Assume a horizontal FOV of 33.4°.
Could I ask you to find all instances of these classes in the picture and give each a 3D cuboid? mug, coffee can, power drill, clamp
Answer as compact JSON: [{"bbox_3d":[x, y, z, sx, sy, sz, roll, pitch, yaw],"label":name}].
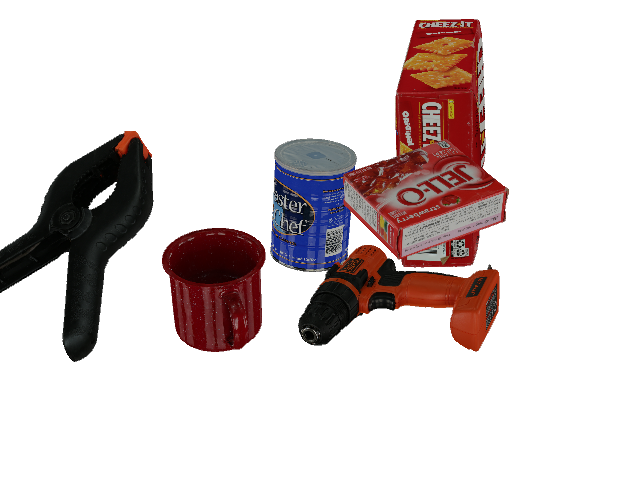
[{"bbox_3d":[-0.090,0.053,0.966,0.093,0.081,0.117,-15,36,-21],"label":"mug"},{"bbox_3d":[-0.010,-0.046,1.355,0.103,0.140,0.103,3,28,-2],"label":"coffee can"},{"bbox_3d":[0.087,0.067,1.138,0.188,0.057,0.184,9,30,22],"label":"power drill"},{"bbox_3d":[-0.177,-0.003,0.730,0.120,0.171,0.039,12,-31,17],"label":"clamp"}]

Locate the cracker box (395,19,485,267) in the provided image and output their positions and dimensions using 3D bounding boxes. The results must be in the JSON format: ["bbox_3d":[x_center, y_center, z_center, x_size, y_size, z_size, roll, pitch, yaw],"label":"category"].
[{"bbox_3d":[0.114,-0.096,0.979,0.072,0.164,0.213,1,27,11],"label":"cracker box"}]

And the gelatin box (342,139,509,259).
[{"bbox_3d":[0.071,-0.030,0.724,0.089,0.030,0.073,-20,41,-21],"label":"gelatin box"}]
